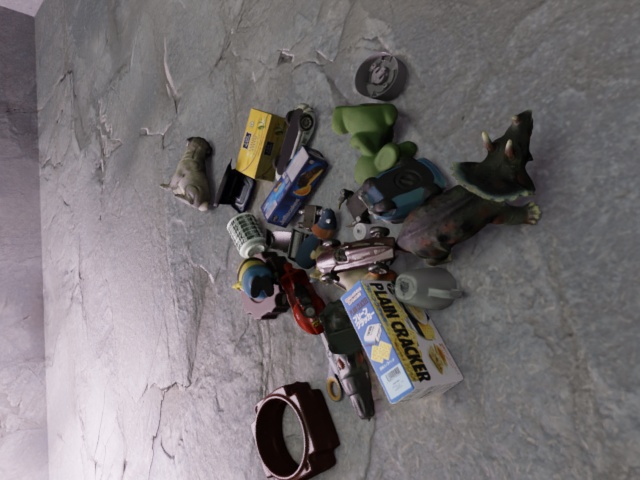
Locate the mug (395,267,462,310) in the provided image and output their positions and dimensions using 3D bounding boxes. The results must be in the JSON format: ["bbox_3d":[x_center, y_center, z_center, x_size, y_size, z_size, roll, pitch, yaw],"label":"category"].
[{"bbox_3d":[0.195,0.093,0.980,0.110,0.107,0.080,18,100,48],"label":"mug"}]

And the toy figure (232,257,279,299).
[{"bbox_3d":[-0.146,0.089,1.249,0.089,0.082,0.180,-68,15,-4],"label":"toy figure"}]

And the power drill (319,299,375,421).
[{"bbox_3d":[0.061,0.225,1.068,0.086,0.207,0.232,-19,57,3],"label":"power drill"}]

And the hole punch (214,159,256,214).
[{"bbox_3d":[-0.234,-0.140,1.478,0.116,0.092,0.142,-111,39,-66],"label":"hole punch"}]

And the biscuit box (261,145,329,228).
[{"bbox_3d":[-0.064,-0.125,1.287,0.202,0.062,0.059,-54,40,24],"label":"biscuit box"}]

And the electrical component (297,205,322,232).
[{"bbox_3d":[-0.019,-0.051,1.277,0.094,0.021,0.063,7,91,46],"label":"electrical component"}]

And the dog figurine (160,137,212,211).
[{"bbox_3d":[-0.359,-0.199,1.604,0.172,0.121,0.190,32,92,8],"label":"dog figurine"}]

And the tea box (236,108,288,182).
[{"bbox_3d":[-0.150,-0.247,1.400,0.098,0.068,0.169,27,106,44],"label":"tea box"}]

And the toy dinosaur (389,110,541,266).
[{"bbox_3d":[0.218,-0.038,0.910,0.405,0.192,0.131,-40,57,35],"label":"toy dinosaur"}]

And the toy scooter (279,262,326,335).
[{"bbox_3d":[-0.041,0.121,1.206,0.075,0.135,0.184,-26,55,-5],"label":"toy scooter"}]

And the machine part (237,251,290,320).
[{"bbox_3d":[-0.140,0.116,1.364,0.179,0.056,0.179,-4,84,44],"label":"machine part"}]

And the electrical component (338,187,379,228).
[{"bbox_3d":[0.082,-0.072,1.158,0.078,0.045,0.102,-42,58,37],"label":"electrical component"}]

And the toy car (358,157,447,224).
[{"bbox_3d":[0.159,-0.080,1.031,0.109,0.162,0.102,57,169,38],"label":"toy car"}]

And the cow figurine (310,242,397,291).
[{"bbox_3d":[0.058,0.071,1.147,0.195,0.085,0.127,40,108,40],"label":"cow figurine"}]

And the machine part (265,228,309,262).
[{"bbox_3d":[-0.084,0.008,1.329,0.139,0.039,0.084,15,102,44],"label":"machine part"}]

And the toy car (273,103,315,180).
[{"bbox_3d":[-0.062,-0.235,1.318,0.074,0.056,0.201,31,107,50],"label":"toy car"}]

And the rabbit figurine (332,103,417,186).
[{"bbox_3d":[0.119,-0.193,1.109,0.159,0.121,0.170,13,113,39],"label":"rabbit figurine"}]

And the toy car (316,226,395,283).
[{"bbox_3d":[0.064,0.030,1.048,0.202,0.053,0.089,-15,62,49],"label":"toy car"}]

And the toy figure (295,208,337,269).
[{"bbox_3d":[-0.004,-0.005,1.234,0.064,0.057,0.154,45,113,31],"label":"toy figure"}]

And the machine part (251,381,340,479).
[{"bbox_3d":[-0.064,0.443,1.231,0.201,0.087,0.201,-41,58,34],"label":"machine part"}]
